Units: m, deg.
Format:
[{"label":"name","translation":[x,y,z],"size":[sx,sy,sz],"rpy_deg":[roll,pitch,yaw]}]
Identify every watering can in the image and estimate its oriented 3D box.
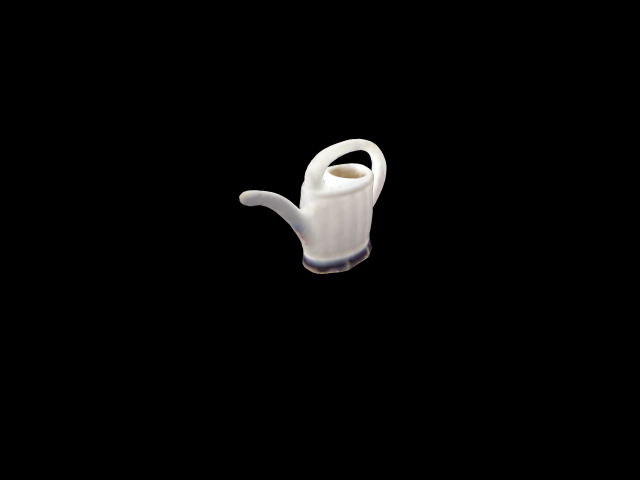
[{"label":"watering can","translation":[0.003,-0.043,0.850],"size":[0.105,0.220,0.352],"rpy_deg":[20,33,35]}]
